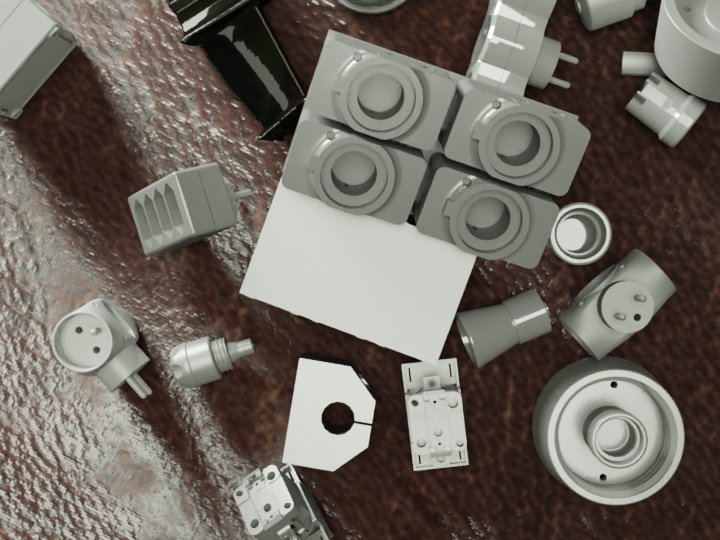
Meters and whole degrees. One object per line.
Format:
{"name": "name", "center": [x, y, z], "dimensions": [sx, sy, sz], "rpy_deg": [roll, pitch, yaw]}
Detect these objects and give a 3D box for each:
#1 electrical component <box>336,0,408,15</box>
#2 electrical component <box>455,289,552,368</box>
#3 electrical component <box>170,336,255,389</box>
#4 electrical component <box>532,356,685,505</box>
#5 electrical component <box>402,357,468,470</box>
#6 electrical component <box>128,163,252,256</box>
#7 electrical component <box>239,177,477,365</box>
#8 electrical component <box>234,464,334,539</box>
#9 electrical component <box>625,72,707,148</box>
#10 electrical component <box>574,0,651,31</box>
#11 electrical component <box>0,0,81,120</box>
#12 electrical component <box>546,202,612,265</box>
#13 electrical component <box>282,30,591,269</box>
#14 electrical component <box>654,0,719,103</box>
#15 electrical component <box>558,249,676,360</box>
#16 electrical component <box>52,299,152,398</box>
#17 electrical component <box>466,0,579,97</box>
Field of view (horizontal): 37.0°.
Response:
{"name": "electrical component", "center": [0.008, -0.232, 0.790], "dimensions": [0.080, 0.051, 0.080], "rpy_deg": [0, 92, 2]}
{"name": "electrical component", "center": [0.109, 0.041, 0.800], "dimensions": [0.065, 0.044, 0.044], "rpy_deg": [-22, 91, -2]}
{"name": "electrical component", "center": [-0.110, 0.066, 0.810], "dimensions": [0.061, 0.035, 0.035], "rpy_deg": [-17, 91, -1]}
{"name": "electrical component", "center": [0.184, 0.120, 0.789], "dimensions": [0.108, 0.060, 0.108], "rpy_deg": [0, 91, 2]}
{"name": "electrical component", "center": [0.056, 0.108, 0.792], "dimensions": [0.042, 0.064, 0.081], "rpy_deg": [-7, 91, 1]}
{"name": "electrical component", "center": [-0.116, -0.048, 0.793], "dimensions": [0.076, 0.083, 0.047], "rpy_deg": [-18, 91, -36]}
{"name": "electrical component", "center": [0.000, 0.000, 0.791], "dimensions": [0.150, 0.061, 0.089], "rpy_deg": [20, 92, 1]}
{"name": "electrical component", "center": [-0.058, 0.179, 0.791], "dimensions": [0.042, 0.063, 0.081], "rpy_deg": [-35, 48, 1]}
{"name": "electrical component", "center": [0.225, -0.119, 0.793], "dimensions": [0.046, 0.040, 0.040], "rpy_deg": [38, 92, 6]}
{"name": "electrical component", "center": [0.193, -0.205, 0.790], "dimensions": [0.078, 0.040, 0.040], "rpy_deg": [-19, 91, 2]}
{"name": "electrical component", "center": [-0.267, -0.159, 0.795], "dimensions": [0.061, 0.062, 0.096], "rpy_deg": [41, 92, 0]}
{"name": "electrical component", "center": [0.155, -0.026, 0.784], "dimensions": [0.044, 0.065, 0.044], "rpy_deg": [0, 91, 2]}
{"name": "electrical component", "center": [0.050, -0.081, 0.739], "dimensions": [0.186, 0.060, 0.105], "rpy_deg": [18, 107, -7]}
{"name": "electrical component", "center": [0.263, -0.166, 0.766], "dimensions": [0.108, 0.060, 0.108], "rpy_deg": [0, 56, 0]}
{"name": "electrical component", "center": [0.189, 0.025, 0.777], "dimensions": [0.077, 0.079, 0.044], "rpy_deg": [-43, 89, 2]}
{"name": "electrical component", "center": [-0.182, 0.063, 0.791], "dimensions": [0.043, 0.077, 0.079], "rpy_deg": [-41, 90, 2]}
{"name": "electrical component", "center": [0.123, -0.155, 0.788], "dimensions": [0.074, 0.052, 0.138], "rpy_deg": [18, 92, -7]}
